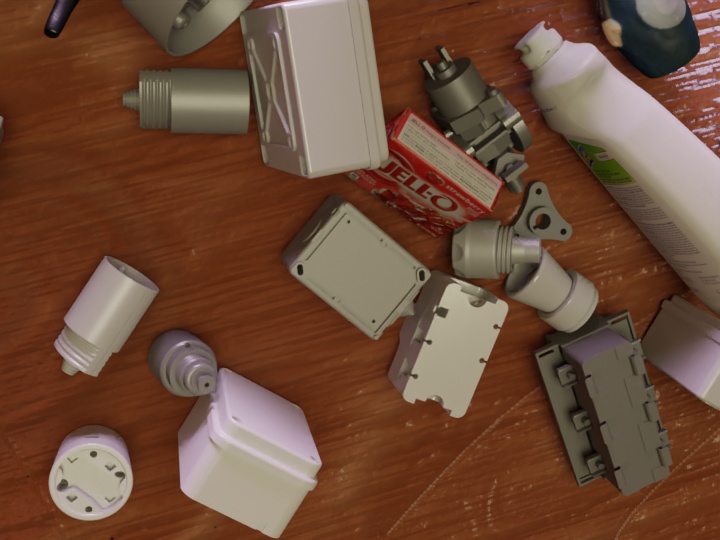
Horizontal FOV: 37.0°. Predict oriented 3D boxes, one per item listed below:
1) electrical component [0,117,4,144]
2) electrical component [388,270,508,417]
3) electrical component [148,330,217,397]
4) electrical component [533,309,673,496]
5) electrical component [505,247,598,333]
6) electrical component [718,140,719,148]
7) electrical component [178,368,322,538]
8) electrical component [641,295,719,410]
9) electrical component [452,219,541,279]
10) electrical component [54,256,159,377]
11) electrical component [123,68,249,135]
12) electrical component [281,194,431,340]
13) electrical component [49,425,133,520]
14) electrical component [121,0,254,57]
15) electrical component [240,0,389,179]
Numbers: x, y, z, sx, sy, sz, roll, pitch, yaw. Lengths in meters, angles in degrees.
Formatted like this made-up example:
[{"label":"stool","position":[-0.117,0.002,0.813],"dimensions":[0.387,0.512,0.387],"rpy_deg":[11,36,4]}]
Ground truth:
[{"label":"electrical component","position":[-0.290,-0.082,0.670],"dimensions":[0.121,0.079,0.063],"rpy_deg":[16,76,-15]},{"label":"electrical component","position":[0.061,0.051,0.779],"dimensions":[0.050,0.056,0.089],"rpy_deg":[20,97,-15]},{"label":"electrical component","position":[-0.117,0.067,0.735],"dimensions":[0.040,0.078,0.040],"rpy_deg":[-6,104,-26]},{"label":"electrical component","position":[0.188,0.102,0.807],"dimensions":[0.079,0.063,0.121],"rpy_deg":[-24,110,-7]},{"label":"electrical component","position":[0.142,0.015,0.794],"dimensions":[0.055,0.045,0.045],"rpy_deg":[33,93,-17]},{"label":"electrical component","position":[0.317,-0.075,0.804],"dimensions":[0.061,0.062,0.096],"rpy_deg":[-21,105,-7]},{"label":"electrical component","position":[-0.077,0.121,0.734],"dimensions":[0.078,0.113,0.057],"rpy_deg":[30,97,-16]},{"label":"electrical component","position":[0.281,0.076,0.804],"dimensions":[0.109,0.108,0.056],"rpy_deg":[28,97,-16]},{"label":"electrical component","position":[0.098,-0.015,0.772],"dimensions":[0.062,0.043,0.043],"rpy_deg":[2,102,14]},{"label":"electrical component","position":[-0.177,0.036,0.730],"dimensions":[0.043,0.043,0.081],"rpy_deg":[33,93,-16]},{"label":"electrical component","position":[-0.116,-0.112,0.713],"dimensions":[0.081,0.043,0.043],"rpy_deg":[-1,102,-12]},{"label":"electrical component","position":[0.000,0.000,0.752],"dimensions":[0.096,0.061,0.061],"rpy_deg":[39,91,-16]},{"label":"electrical component","position":[-0.186,0.139,0.748],"dimensions":[0.055,0.047,0.055],"rpy_deg":[-2,102,-12]},{"label":"electrical component","position":[-0.100,-0.184,0.676],"dimensions":[0.064,0.099,0.099],"rpy_deg":[40,91,-11]},{"label":"electrical component","position":[-0.032,-0.119,0.693],"dimensions":[0.056,0.109,0.108],"rpy_deg":[-13,104,-18]}]
